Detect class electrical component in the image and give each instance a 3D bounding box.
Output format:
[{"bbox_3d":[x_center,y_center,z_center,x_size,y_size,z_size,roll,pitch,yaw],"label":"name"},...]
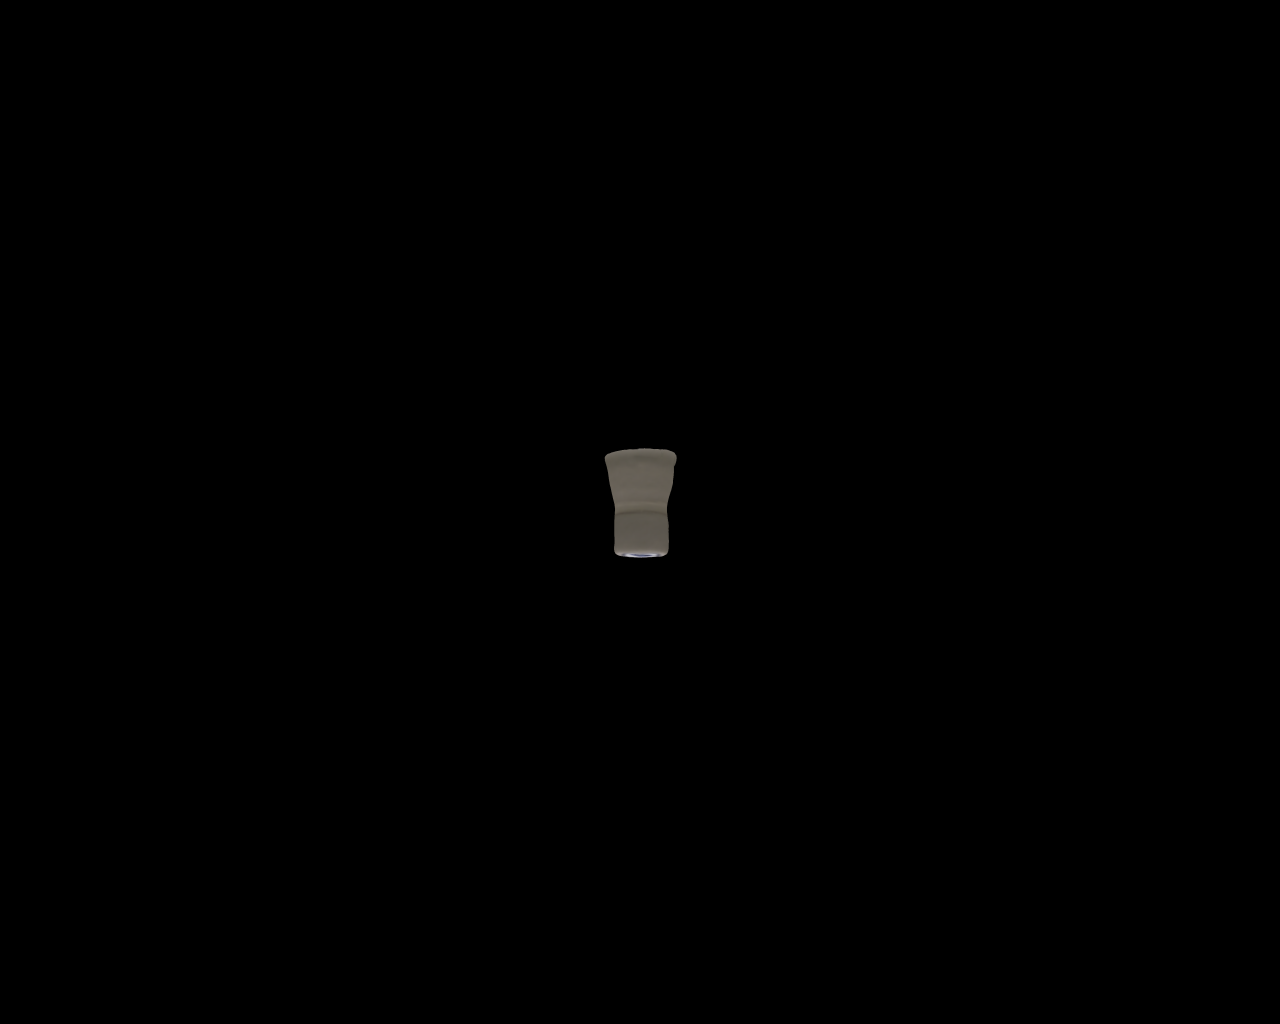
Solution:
[{"bbox_3d":[0.001,-0.003,0.650,0.044,0.065,0.044,0,-9,0],"label":"electrical component"}]
